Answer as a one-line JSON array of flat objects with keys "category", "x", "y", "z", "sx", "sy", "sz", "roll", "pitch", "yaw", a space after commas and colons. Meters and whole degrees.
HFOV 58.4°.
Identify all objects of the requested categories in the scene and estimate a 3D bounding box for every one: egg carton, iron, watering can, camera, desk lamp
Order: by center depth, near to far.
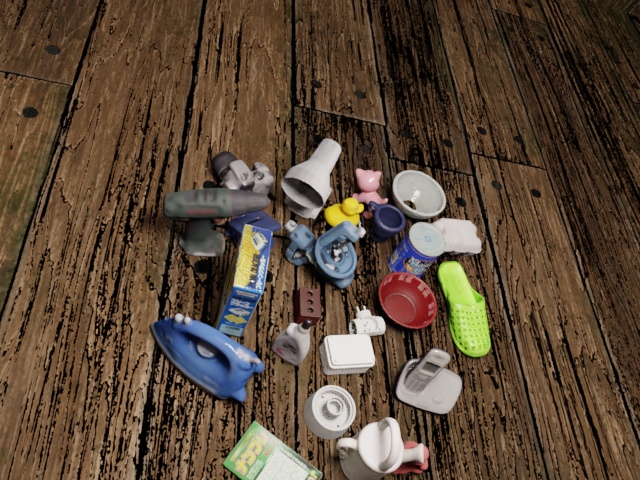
[{"category": "watering can", "x": 0.124, "y": 0.419, "z": 1.151, "sx": 0.173, "sy": 0.194, "sz": 0.101, "roll": -5, "pitch": 59, "yaw": -25}, {"category": "iron", "x": -0.235, "y": 0.217, "z": 1.180, "sx": 0.258, "sy": 0.141, "sz": 0.119, "roll": 32, "pitch": 51, "yaw": 1}, {"category": "desk lamp", "x": -0.022, "y": -0.151, "z": 1.479, "sx": 0.118, "sy": 0.213, "sz": 0.203, "roll": 30, "pitch": 51, "yaw": 0}, {"category": "camera", "x": -0.209, "y": -0.174, "z": 1.492, "sx": 0.143, "sy": 0.100, "sz": 0.136, "roll": -21, "pitch": 67, "yaw": -32}, {"category": "egg carton", "x": 0.386, "y": -0.007, "z": 1.637, "sx": 0.151, "sy": 0.069, "sz": 0.107, "roll": 3, "pitch": 56, "yaw": -20}]

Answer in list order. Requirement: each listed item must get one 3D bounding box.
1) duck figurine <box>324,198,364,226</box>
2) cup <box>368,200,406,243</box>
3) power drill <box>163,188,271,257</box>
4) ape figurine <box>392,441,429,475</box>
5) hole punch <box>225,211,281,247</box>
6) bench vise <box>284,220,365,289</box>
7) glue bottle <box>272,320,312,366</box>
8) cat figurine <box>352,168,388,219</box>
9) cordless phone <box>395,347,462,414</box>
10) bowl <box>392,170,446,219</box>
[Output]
[{"category": "duck figurine", "x": 0.068, "y": -0.080, "z": 1.549, "sx": 0.105, "sy": 0.086, "sz": 0.077, "roll": 2, "pitch": 56, "yaw": -21}, {"category": "cup", "x": 0.164, "y": -0.045, "z": 1.557, "sx": 0.117, "sy": 0.095, "sz": 0.092, "roll": 42, "pitch": 52, "yaw": 10}, {"category": "power drill", "x": -0.247, "y": -0.047, "z": 1.317, "sx": 0.230, "sy": 0.208, "sz": 0.075, "roll": 3, "pitch": 56, "yaw": -20}, {"category": "ape figurine", "x": 0.199, "y": 0.461, "z": 1.217, "sx": 0.078, "sy": 0.092, "sz": 0.076, "roll": 35, "pitch": 51, "yaw": 4}, {"category": "hole punch", "x": -0.165, "y": -0.028, "z": 1.413, "sx": 0.109, "sy": 0.091, "sz": 0.101, "roll": -24, "pitch": 68, "yaw": -33}, {"category": "bench vise", "x": 0.010, "y": 0.014, "z": 1.372, "sx": 0.207, "sy": 0.219, "sz": 0.121, "roll": 20, "pitch": 51, "yaw": -8}, {"category": "glue bottle", "x": -0.050, "y": 0.212, "z": 1.239, "sx": 0.078, "sy": 0.173, "sz": 0.037, "roll": 31, "pitch": 51, "yaw": 1}, {"category": "cat figurine", "x": 0.144, "y": -0.140, "z": 1.601, "sx": 0.067, "sy": 0.117, "sz": 0.127, "roll": -22, "pitch": 67, "yaw": -32}, {"category": "cordless phone", "x": 0.264, "y": 0.311, "z": 1.290, "sx": 0.148, "sy": 0.185, "sz": 0.094, "roll": 19, "pitch": 52, "yaw": -8}, {"category": "bowl", "x": 0.276, "y": -0.119, "z": 1.668, "sx": 0.168, "sy": 0.074, "sz": 0.167, "roll": 11, "pitch": 53, "yaw": -15}]
